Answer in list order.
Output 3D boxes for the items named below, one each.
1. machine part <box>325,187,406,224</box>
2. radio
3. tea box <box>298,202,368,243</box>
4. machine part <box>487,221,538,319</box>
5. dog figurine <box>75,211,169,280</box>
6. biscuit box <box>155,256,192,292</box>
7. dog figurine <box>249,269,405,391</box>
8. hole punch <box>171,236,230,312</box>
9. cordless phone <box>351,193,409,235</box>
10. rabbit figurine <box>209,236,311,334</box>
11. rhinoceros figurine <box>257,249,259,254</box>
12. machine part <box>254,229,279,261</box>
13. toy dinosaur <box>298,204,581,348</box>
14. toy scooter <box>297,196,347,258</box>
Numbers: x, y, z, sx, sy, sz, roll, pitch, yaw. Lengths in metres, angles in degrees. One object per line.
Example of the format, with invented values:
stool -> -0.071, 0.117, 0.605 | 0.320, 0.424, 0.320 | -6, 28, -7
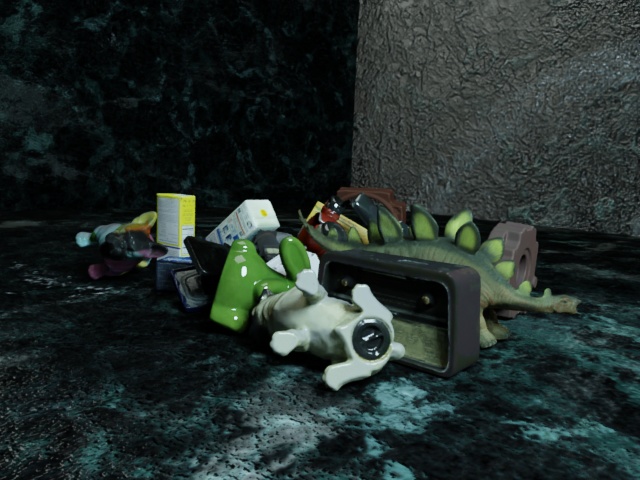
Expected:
machine part -> 0.111, -0.029, 1.347 | 0.201, 0.201, 0.087 | 4, 10, 14
radio -> 0.099, 0.088, 0.728 | 0.230, 0.131, 0.073 | 9, 8, 40
tea box -> 0.044, -0.006, 1.274 | 0.170, 0.098, 0.068 | 29, -6, 6
machine part -> 0.335, 0.052, 0.944 | 0.056, 0.179, 0.179 | 10, 11, 36
dog figurine -> -0.372, 0.006, 1.085 | 0.219, 0.108, 0.191 | -14, 1, 33
biscuit box -> -0.214, 0.070, 1.034 | 0.203, 0.062, 0.059 | 4, 6, 10
dog figurine -> 0.001, 0.115, 0.691 | 0.172, 0.121, 0.190 | 34, -15, -6
hole punch -> -0.189, 0.065, 0.928 | 0.115, 0.092, 0.142 | 16, 23, -38
cordless phone -> 0.120, -0.002, 1.111 | 0.089, 0.184, 0.146 | -30, 16, 51
rabbit figurine -> -0.066, 0.072, 0.829 | 0.170, 0.159, 0.121 | 17, -3, -5
rhinoceros figurine -> -0.087, 0.044, 1.230 | 0.190, 0.073, 0.112 | -3, 8, -33
machine part -> -0.100, 0.016, 1.146 | 0.084, 0.039, 0.139 | -5, 22, -23
toy dinosaur -> 0.154, 0.042, 0.848 | 0.472, 0.198, 0.105 | 8, 6, 29
toy scooter -> -0.002, -0.003, 1.113 | 0.075, 0.135, 0.184 | 36, 29, -19
